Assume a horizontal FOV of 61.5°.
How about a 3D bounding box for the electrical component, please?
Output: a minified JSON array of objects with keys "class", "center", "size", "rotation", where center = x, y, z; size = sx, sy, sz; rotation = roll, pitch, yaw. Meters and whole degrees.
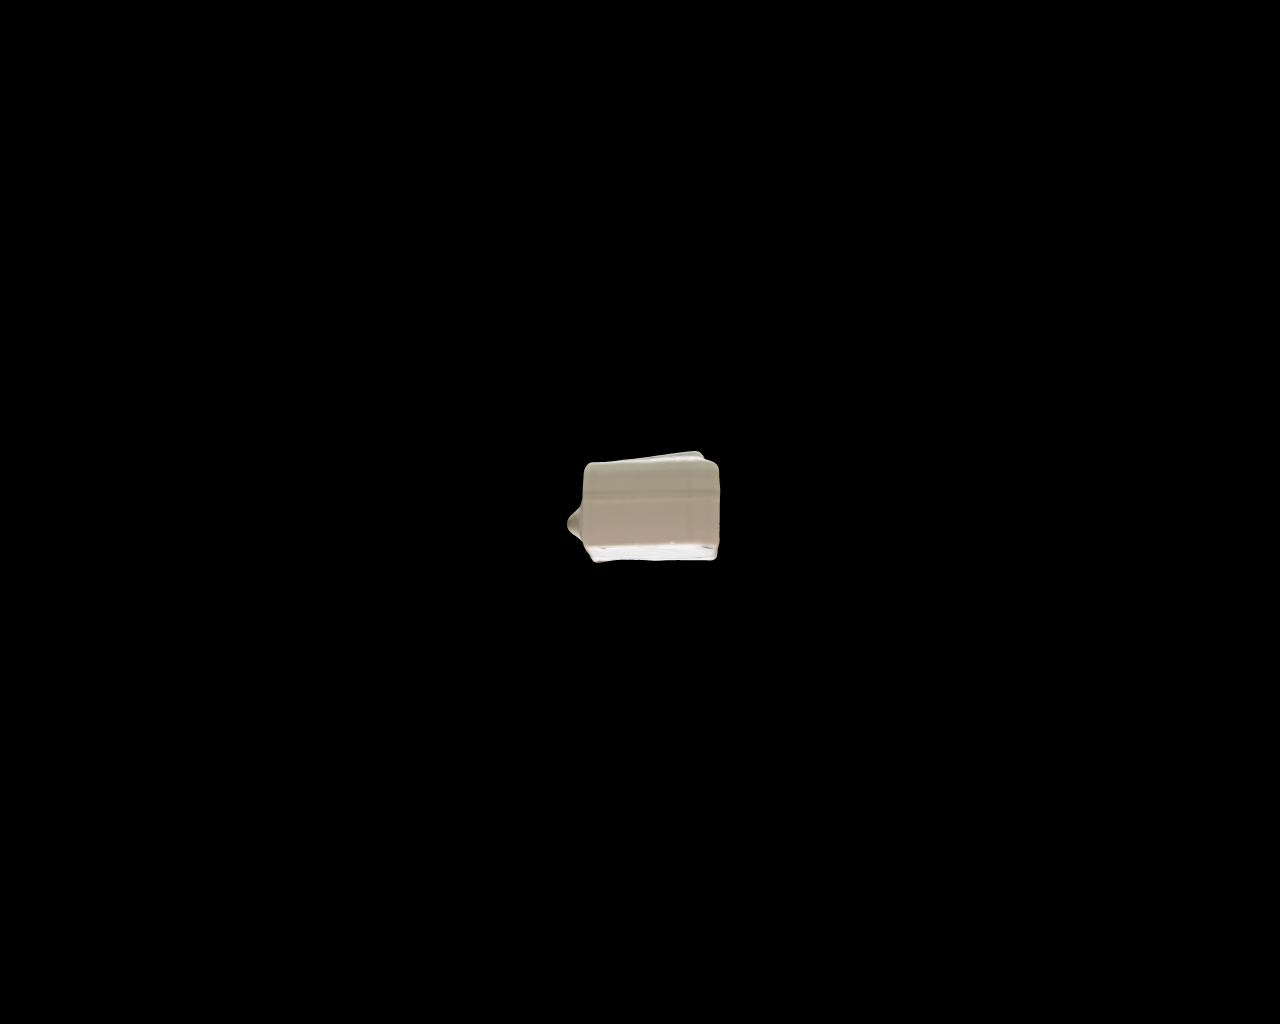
[{"class":"electrical component","center":[0.001,-0.003,0.650],"size":[0.096,0.061,0.061],"rotation":[0,-11,2]}]
